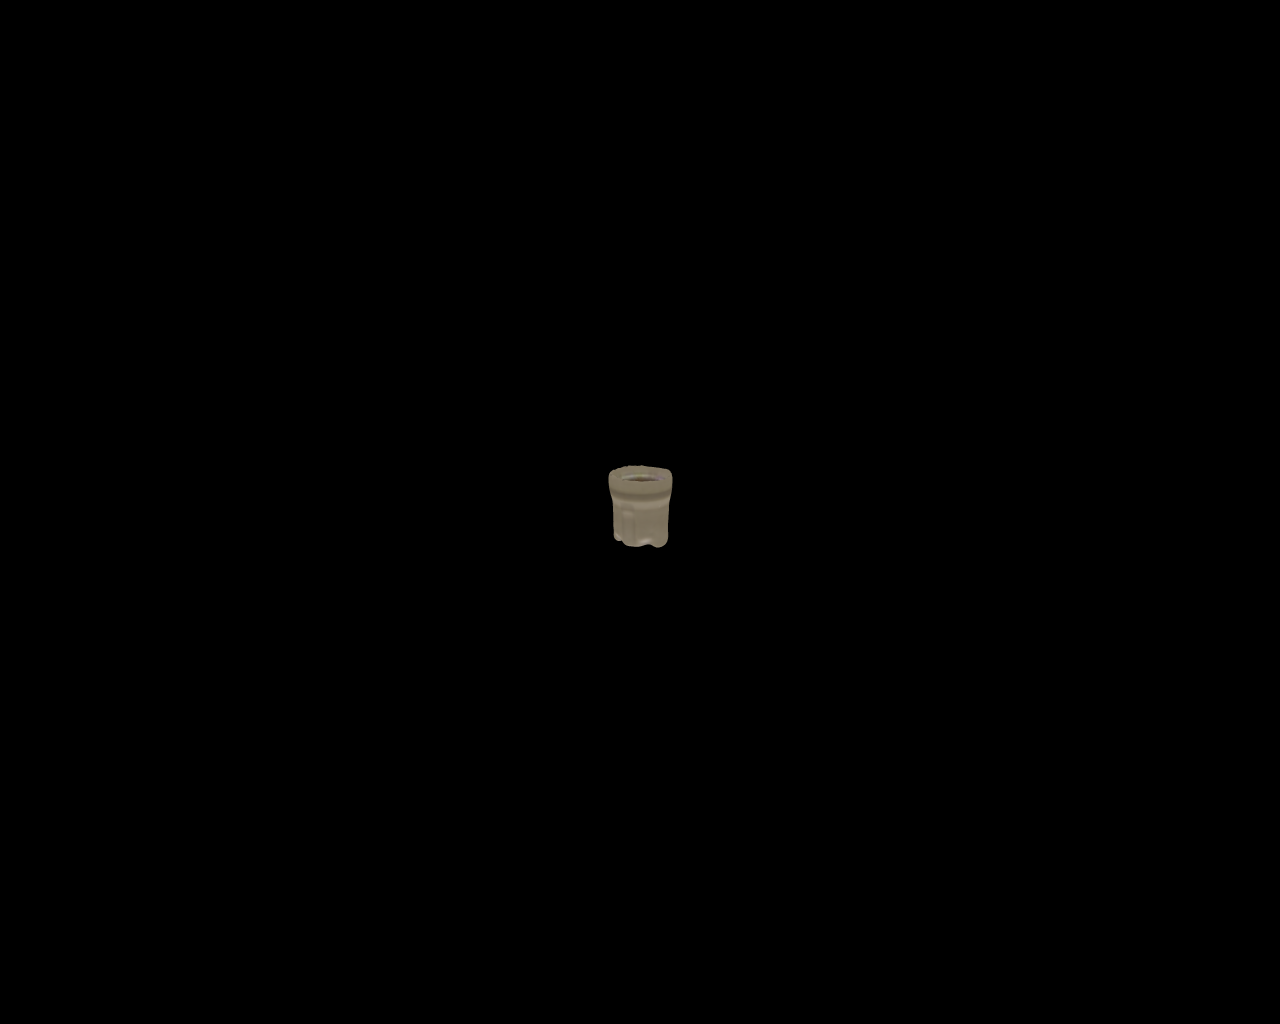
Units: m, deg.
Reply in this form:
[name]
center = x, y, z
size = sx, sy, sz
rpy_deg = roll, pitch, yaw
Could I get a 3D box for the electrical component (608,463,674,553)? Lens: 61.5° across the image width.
[electrical component]
center = 0.001, -0.003, 0.650
size = 0.040, 0.046, 0.040
rpy_deg = 0, 18, 0
